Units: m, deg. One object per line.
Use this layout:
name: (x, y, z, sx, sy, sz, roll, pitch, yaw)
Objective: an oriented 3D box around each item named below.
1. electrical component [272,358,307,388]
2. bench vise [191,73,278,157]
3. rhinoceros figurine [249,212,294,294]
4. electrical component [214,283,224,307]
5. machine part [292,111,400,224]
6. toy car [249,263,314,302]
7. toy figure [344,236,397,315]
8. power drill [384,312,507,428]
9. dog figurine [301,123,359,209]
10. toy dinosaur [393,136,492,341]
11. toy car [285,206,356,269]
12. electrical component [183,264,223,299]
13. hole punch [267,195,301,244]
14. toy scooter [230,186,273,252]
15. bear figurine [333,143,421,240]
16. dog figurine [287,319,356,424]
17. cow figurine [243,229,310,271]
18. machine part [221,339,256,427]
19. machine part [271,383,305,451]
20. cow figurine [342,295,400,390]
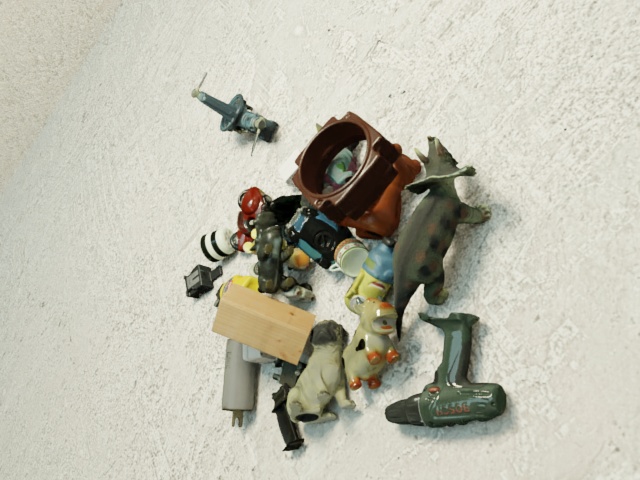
electrical component: (-0.070, 0.299, 1.235, 0.102, 0.045, 0.078, 16, 83, 43)
bench vise: (-0.248, -0.357, 1.522, 0.128, 0.240, 0.224, -57, 31, 13)
rhinoceros figurine: (-0.114, 0.030, 1.236, 0.112, 0.073, 0.190, -2, 93, 62)
electrical component: (-0.256, 0.152, 1.468, 0.094, 0.021, 0.063, -56, 48, 9)
machine part: (0.048, -0.154, 1.122, 0.201, 0.087, 0.202, -48, 47, 10)
toy car: (-0.096, 0.103, 1.313, 0.202, 0.073, 0.056, 25, 87, 44)
toy figure: (0.118, 0.079, 1.131, 0.082, 0.089, 0.180, 27, 99, 5)
power drill: (0.219, 0.236, 0.988, 0.232, 0.086, 0.207, -9, 64, 37)
dog figurine: (0.021, -0.179, 1.298, 0.191, 0.108, 0.219, -32, 51, 19)
toy dinosaur: (0.200, -0.001, 1.018, 0.131, 0.192, 0.404, 18, 85, 45)
toy car: (-0.003, -0.004, 1.247, 0.109, 0.162, 0.103, -57, 3, -4)
electrical component: (-0.334, 0.110, 1.535, 0.119, 0.047, 0.075, -32, 56, 30)
hole punch: (-0.072, -0.052, 1.357, 0.142, 0.092, 0.116, -2, 44, 43)
toy scooter: (-0.170, -0.053, 1.436, 0.135, 0.075, 0.183, 9, 83, 42)
bear figurine: (0.131, -0.104, 1.168, 0.132, 0.120, 0.195, 7, 77, 46)
dog figurine: (-0.010, 0.284, 1.167, 0.172, 0.121, 0.191, -29, 44, 24)
cow figurine: (-0.098, 0.034, 1.332, 0.167, 0.098, 0.068, 22, 84, 13)
machine part: (-0.197, 0.328, 1.312, 0.079, 0.079, 0.243, -13, 66, 37)
machine part: (-0.075, 0.396, 1.199, 0.084, 0.039, 0.139, -45, 52, 40)
cow figurine: (0.101, 0.196, 1.070, 0.127, 0.085, 0.194, 63, 144, 40)
